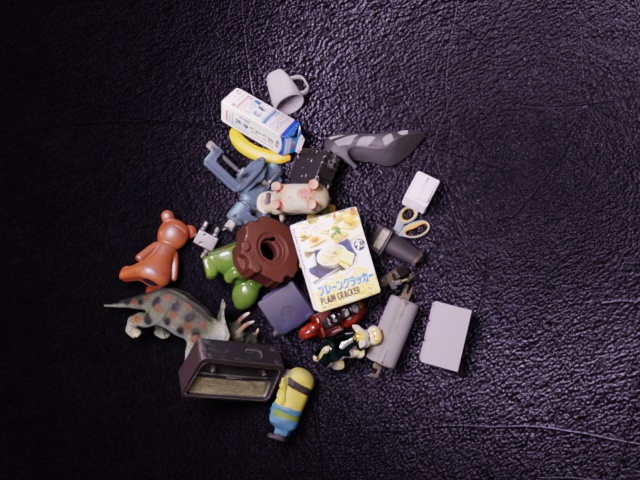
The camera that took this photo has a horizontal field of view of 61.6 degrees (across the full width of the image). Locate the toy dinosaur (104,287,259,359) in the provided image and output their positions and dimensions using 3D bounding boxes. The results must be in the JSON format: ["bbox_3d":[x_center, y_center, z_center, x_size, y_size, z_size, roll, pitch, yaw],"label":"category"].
[{"bbox_3d":[-0.351,0.190,1.344,0.405,0.131,0.192,27,98,4],"label":"toy dinosaur"}]

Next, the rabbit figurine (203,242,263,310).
[{"bbox_3d":[-0.200,0.090,1.383,0.159,0.121,0.170,-22,99,-4],"label":"rabbit figurine"}]

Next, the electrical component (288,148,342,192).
[{"bbox_3d":[-0.022,-0.174,1.380,0.134,0.058,0.115,11,77,48],"label":"electrical component"}]

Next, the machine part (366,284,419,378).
[{"bbox_3d":[0.180,0.225,1.325,0.079,0.079,0.243,21,85,8],"label":"machine part"}]

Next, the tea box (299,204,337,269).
[{"bbox_3d":[-0.003,-0.004,1.364,0.068,0.098,0.169,8,82,6],"label":"tea box"}]

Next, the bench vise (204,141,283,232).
[{"bbox_3d":[-0.212,-0.145,1.373,0.240,0.129,0.223,44,80,-24],"label":"bench vise"}]

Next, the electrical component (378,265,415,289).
[{"bbox_3d":[0.189,0.096,1.335,0.078,0.102,0.045,-38,78,27],"label":"electrical component"}]

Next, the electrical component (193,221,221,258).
[{"bbox_3d":[-0.305,0.001,1.427,0.063,0.021,0.094,27,87,-5],"label":"electrical component"}]

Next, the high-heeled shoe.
[{"bbox_3d":[0.139,-0.259,1.413,0.249,0.086,0.145,-23,49,-14],"label":"high-heeled shoe"}]

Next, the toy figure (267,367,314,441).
[{"bbox_3d":[-0.073,0.404,1.328,0.089,0.082,0.180,17,77,-11],"label":"toy figure"}]

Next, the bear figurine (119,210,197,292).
[{"bbox_3d":[-0.419,0.032,1.408,0.132,0.120,0.196,-21,45,44],"label":"bear figurine"}]

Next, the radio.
[{"bbox_3d":[-0.205,0.310,1.277,0.131,0.229,0.073,-61,35,25],"label":"radio"}]

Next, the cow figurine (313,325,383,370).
[{"bbox_3d":[0.065,0.250,1.296,0.167,0.098,0.068,-35,56,23],"label":"cow figurine"}]

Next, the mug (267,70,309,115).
[{"bbox_3d":[-0.090,-0.407,1.437,0.109,0.080,0.107,-30,71,7],"label":"mug"}]

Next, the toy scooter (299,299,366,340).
[{"bbox_3d":[0.029,0.195,1.316,0.184,0.135,0.075,-27,79,1],"label":"toy scooter"}]

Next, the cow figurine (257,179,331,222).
[{"bbox_3d":[-0.067,-0.096,1.301,0.195,0.127,0.085,-2,80,26],"label":"cow figurine"}]

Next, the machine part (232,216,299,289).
[{"bbox_3d":[-0.127,0.028,1.317,0.179,0.056,0.179,17,59,-30],"label":"machine part"}]

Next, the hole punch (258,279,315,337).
[{"bbox_3d":[-0.085,0.170,1.357,0.142,0.092,0.116,-33,84,-3],"label":"hole punch"}]

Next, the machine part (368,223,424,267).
[{"bbox_3d":[0.194,0.019,1.359,0.139,0.039,0.084,26,87,4],"label":"machine part"}]
